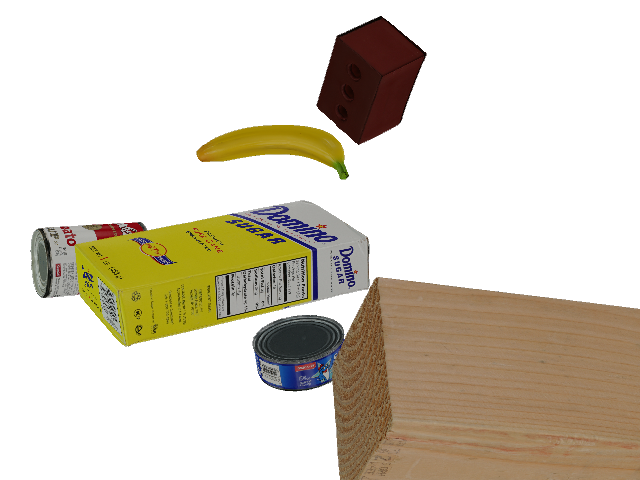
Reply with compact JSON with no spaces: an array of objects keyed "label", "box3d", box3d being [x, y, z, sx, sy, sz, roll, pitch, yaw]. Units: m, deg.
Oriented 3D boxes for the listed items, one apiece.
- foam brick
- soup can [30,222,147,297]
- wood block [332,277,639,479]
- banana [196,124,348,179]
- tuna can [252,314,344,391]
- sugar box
[{"label":"foam brick","box3d":[0.038,-0.124,0.832,0.051,0.053,0.078,-32,-25,-33]},{"label":"soup can","box3d":[-0.220,0.019,1.026,0.102,0.068,0.069,-4,2,-28]},{"label":"wood block","box3d":[0.118,0.091,0.580,0.206,0.091,0.090,7,-41,-14]},{"label":"banana","box3d":[-0.053,-0.116,1.314,0.198,0.037,0.069,7,39,17]},{"label":"tuna can","box3d":[-0.019,0.104,0.992,0.086,0.034,0.086,-6,24,3]},{"label":"sugar box","box3d":[-0.065,0.017,0.714,0.176,0.048,0.093,-15,26,-25]}]
